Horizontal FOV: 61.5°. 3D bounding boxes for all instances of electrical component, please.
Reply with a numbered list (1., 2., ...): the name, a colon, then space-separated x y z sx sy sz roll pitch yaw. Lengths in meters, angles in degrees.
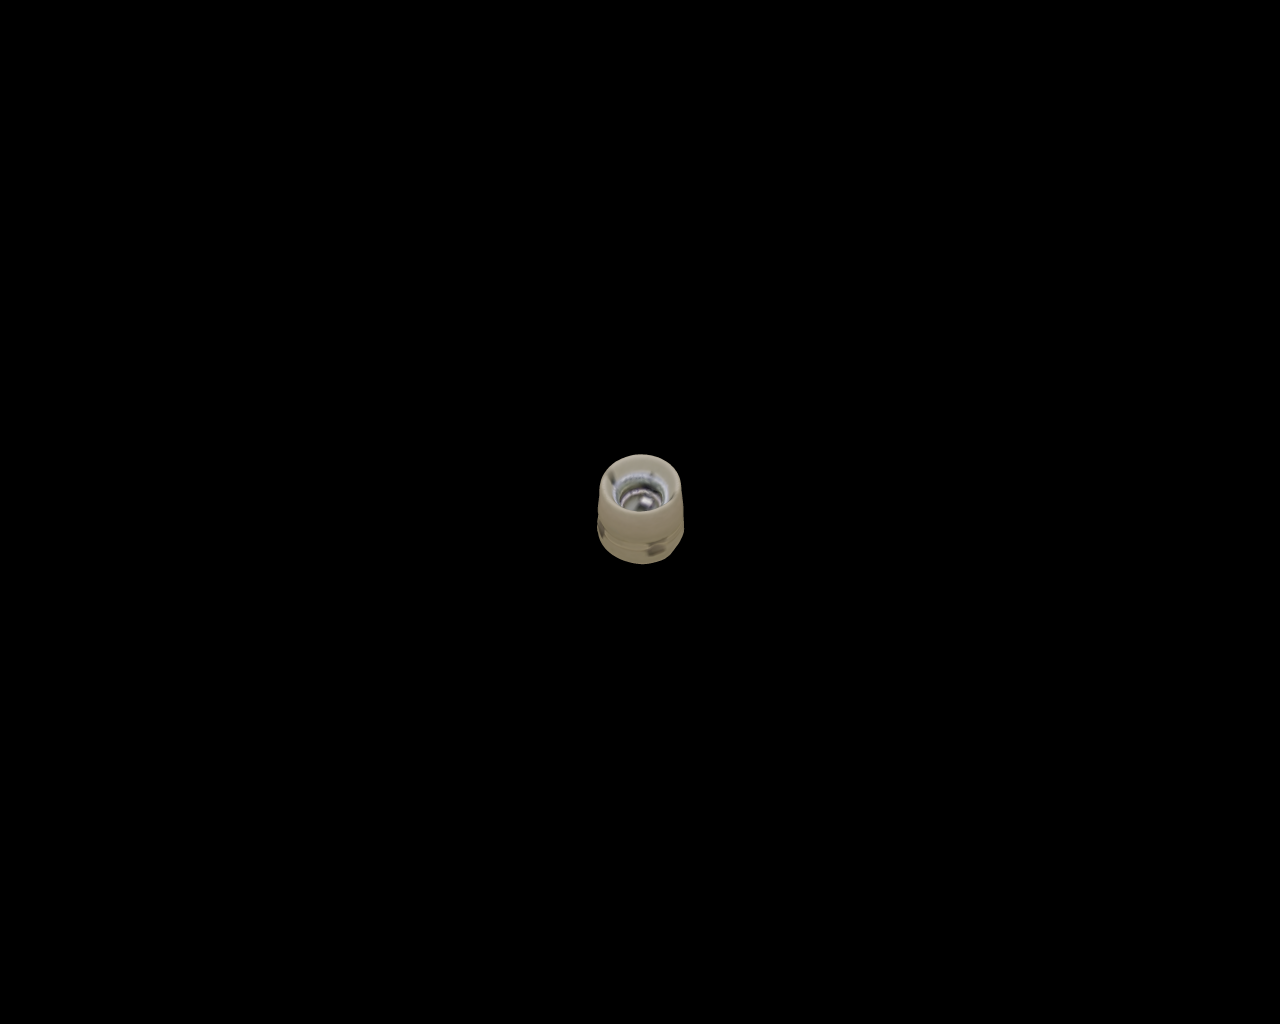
1. electrical component: 0.001 -0.003 0.650 0.055 0.055 0.047 0 -39 0
